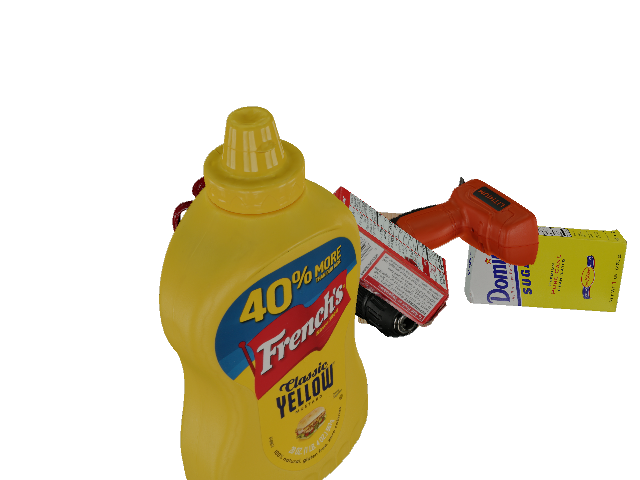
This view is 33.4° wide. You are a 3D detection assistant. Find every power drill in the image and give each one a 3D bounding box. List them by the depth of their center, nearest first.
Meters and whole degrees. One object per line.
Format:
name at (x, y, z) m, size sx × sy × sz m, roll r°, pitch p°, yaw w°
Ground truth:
power drill at (0.089, 0.010, 0.912) m, size 0.187 × 0.057 × 0.185 m, roll -15°, pitch 30°, yaw -21°

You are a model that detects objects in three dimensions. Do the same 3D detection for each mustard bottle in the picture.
mustard bottle at (-0.024, 0.029, 0.469) m, size 0.096 × 0.192 × 0.058 m, roll -28°, pitch 42°, yaw -30°

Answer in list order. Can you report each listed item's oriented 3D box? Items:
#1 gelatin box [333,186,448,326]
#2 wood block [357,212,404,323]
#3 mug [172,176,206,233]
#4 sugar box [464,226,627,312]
gelatin box at (0.038, 0.009, 0.674) m, size 0.089 × 0.030 × 0.073 m, roll 36°, pitch 15°, yaw -7°
wood block at (0.105, 0.039, 1.578) m, size 0.091 × 0.090 × 0.206 m, roll 4°, pitch 24°, yaw 1°
mug at (-0.109, -0.022, 1.209) m, size 0.117 × 0.081 × 0.093 m, roll -8°, pitch 31°, yaw -15°
sugar box at (0.263, 0.031, 1.257) m, size 0.176 × 0.093 × 0.048 m, roll 2°, pitch 20°, yaw -2°
